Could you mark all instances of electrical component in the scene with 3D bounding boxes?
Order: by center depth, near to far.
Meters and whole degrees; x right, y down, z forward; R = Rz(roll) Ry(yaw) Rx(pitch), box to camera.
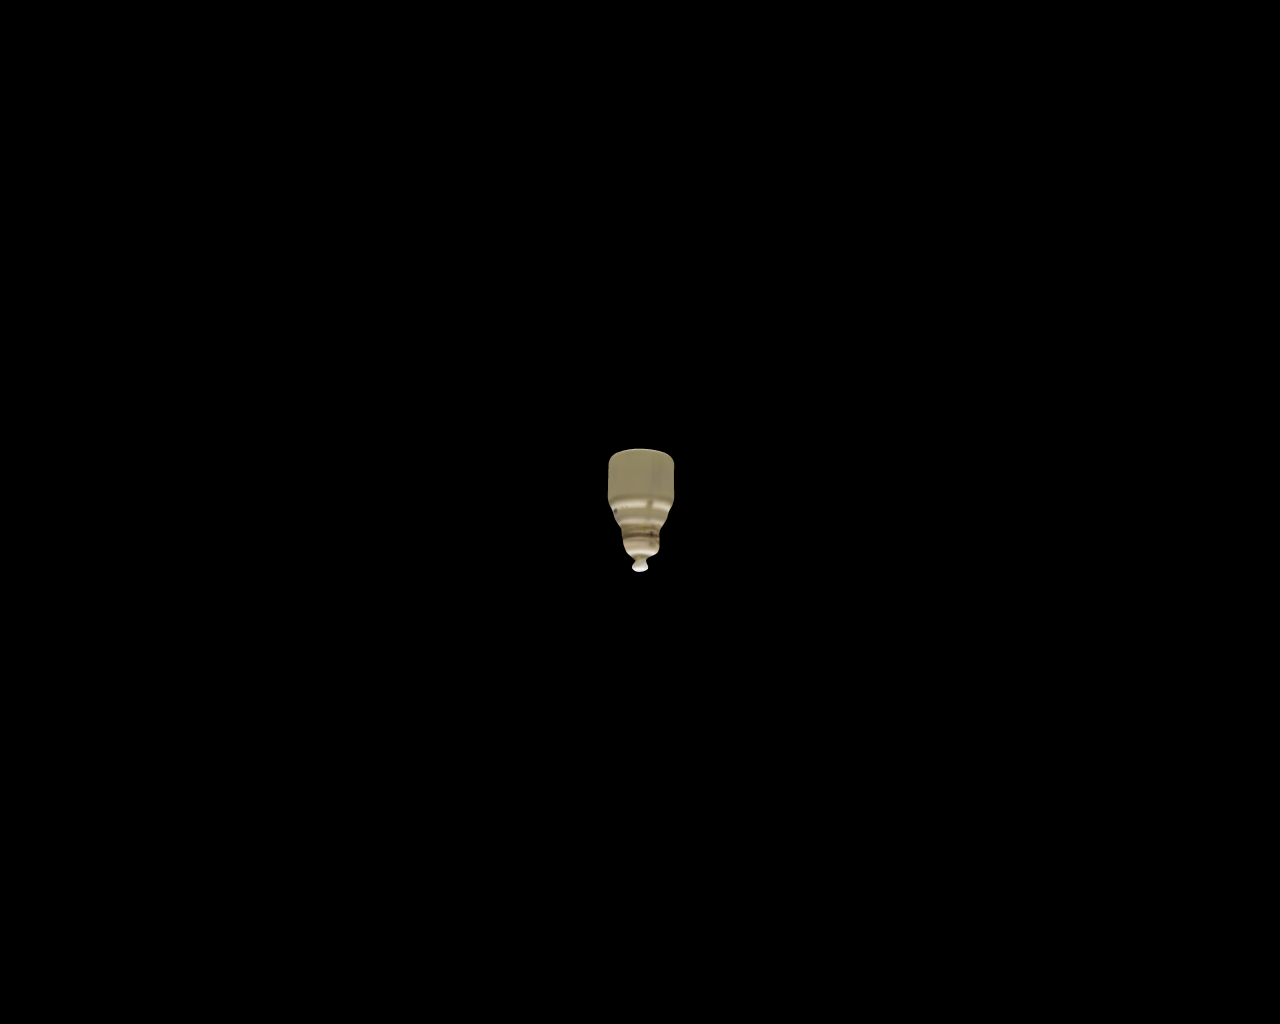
[{"bbox_3d":[0.001,-0.003,0.650,0.040,0.078,0.040,0,-12,0],"label":"electrical component"}]
